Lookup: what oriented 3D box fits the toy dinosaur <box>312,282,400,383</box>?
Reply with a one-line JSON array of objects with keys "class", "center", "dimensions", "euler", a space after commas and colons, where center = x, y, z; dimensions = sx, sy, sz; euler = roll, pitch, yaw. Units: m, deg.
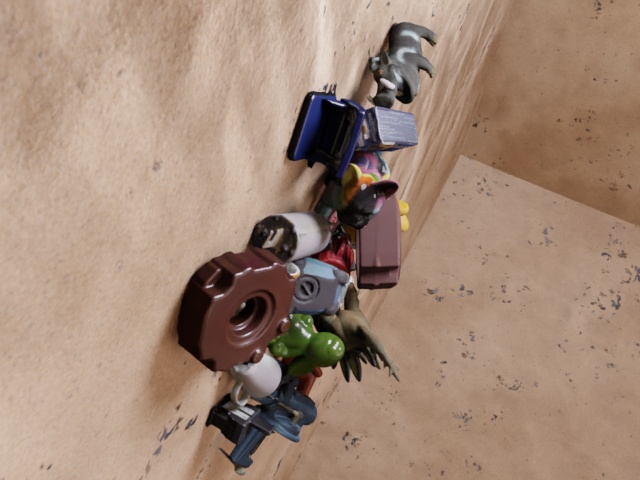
[{"class": "toy dinosaur", "center": [0.058, 0.194, 1.138], "dimensions": [0.105, 0.198, 0.471], "euler": [-23, -178, -11]}]

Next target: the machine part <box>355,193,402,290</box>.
[{"class": "machine part", "center": [0.119, 0.002, 1.126], "dimensions": [0.201, 0.087, 0.201], "euler": [79, 9, -80]}]

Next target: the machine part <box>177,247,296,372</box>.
[{"class": "machine part", "center": [-0.109, 0.096, 0.733], "dimensions": [0.179, 0.056, 0.179], "euler": [-29, 134, -35]}]

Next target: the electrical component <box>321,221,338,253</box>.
[{"class": "electrical component", "center": [-0.003, -0.003, 1.034], "dimensions": [0.102, 0.078, 0.045], "euler": [62, 21, -71]}]

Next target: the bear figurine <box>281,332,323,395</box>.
[{"class": "bear figurine", "center": [-0.056, 0.274, 1.218], "dimensions": [0.132, 0.120, 0.195], "euler": [-53, 161, -26]}]

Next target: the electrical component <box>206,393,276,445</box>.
[{"class": "electrical component", "center": [-0.145, 0.344, 1.013], "dimensions": [0.047, 0.119, 0.075], "euler": [-69, 168, 16]}]

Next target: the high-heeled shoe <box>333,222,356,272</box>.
[{"class": "high-heeled shoe", "center": [0.036, 0.015, 1.265], "dimensions": [0.249, 0.086, 0.145], "euler": [-103, -177, -83]}]

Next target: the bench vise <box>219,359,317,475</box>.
[{"class": "bench vise", "center": [-0.116, 0.382, 1.131], "dimensions": [0.240, 0.129, 0.223], "euler": [-54, 140, -6]}]

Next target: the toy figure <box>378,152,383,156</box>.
[{"class": "toy figure", "center": [0.095, -0.202, 1.059], "dimensions": [0.058, 0.064, 0.154], "euler": [-26, 158, 2]}]

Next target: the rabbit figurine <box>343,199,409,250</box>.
[{"class": "rabbit figurine", "center": [0.135, -0.065, 1.308], "dimensions": [0.121, 0.163, 0.173], "euler": [76, 23, -51]}]

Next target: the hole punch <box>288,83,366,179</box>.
[{"class": "hole punch", "center": [0.022, -0.160, 0.814], "dimensions": [0.116, 0.092, 0.142], "euler": [-40, 148, -67]}]

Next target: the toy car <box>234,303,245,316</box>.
[{"class": "toy car", "center": [-0.119, 0.144, 0.892], "dimensions": [0.201, 0.056, 0.073], "euler": [60, 50, -75]}]

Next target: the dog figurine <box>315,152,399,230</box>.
[{"class": "dog figurine", "center": [0.074, -0.100, 0.925], "dimensions": [0.219, 0.108, 0.191], "euler": [137, -24, -76]}]

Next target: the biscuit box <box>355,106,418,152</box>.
[{"class": "biscuit box", "center": [0.113, -0.189, 0.938], "dimensions": [0.202, 0.059, 0.062], "euler": [-16, 96, -61]}]

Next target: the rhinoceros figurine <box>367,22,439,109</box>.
[{"class": "rhinoceros figurine", "center": [0.144, -0.309, 0.958], "dimensions": [0.073, 0.112, 0.190], "euler": [-31, -142, 62]}]

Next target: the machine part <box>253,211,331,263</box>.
[{"class": "machine part", "center": [-0.041, -0.006, 0.868], "dimensions": [0.079, 0.079, 0.243], "euler": [-67, 166, 12]}]

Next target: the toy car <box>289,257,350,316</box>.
[{"class": "toy car", "center": [-0.033, 0.074, 0.965], "dimensions": [0.103, 0.161, 0.109], "euler": [39, -62, 59]}]

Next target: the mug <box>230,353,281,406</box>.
[{"class": "mug", "center": [-0.132, 0.247, 0.994], "dimensions": [0.109, 0.081, 0.107], "euler": [-52, 150, -20]}]

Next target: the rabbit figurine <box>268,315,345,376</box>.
[{"class": "rabbit figurine", "center": [-0.037, 0.204, 1.051], "dimensions": [0.121, 0.170, 0.159], "euler": [-51, 160, -40]}]
